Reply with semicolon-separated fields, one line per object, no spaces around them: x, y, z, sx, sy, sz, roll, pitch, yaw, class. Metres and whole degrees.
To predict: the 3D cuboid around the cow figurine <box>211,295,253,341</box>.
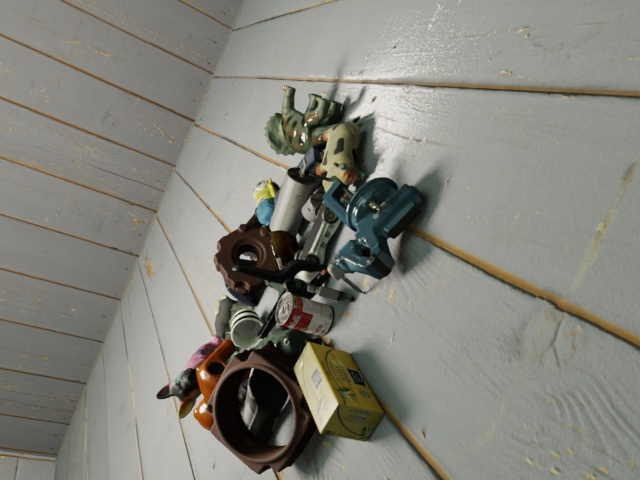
-0.253;0.239;1.459;0.068;0.098;0.167;4;75;55;cow figurine

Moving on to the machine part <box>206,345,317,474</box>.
-0.106;0.322;1.032;0.201;0.087;0.201;33;103;21;machine part

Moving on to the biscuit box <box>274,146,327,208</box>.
-0.047;-0.147;1.391;0.202;0.059;0.063;-46;36;36;biscuit box

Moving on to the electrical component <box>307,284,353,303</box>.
0.022;0.108;1.085;0.063;0.094;0.021;39;-116;-79;electrical component

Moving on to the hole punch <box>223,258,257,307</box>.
-0.210;0.113;1.457;0.092;0.116;0.142;-63;27;29;hole punch

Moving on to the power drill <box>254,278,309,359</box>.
-0.105;0.191;1.243;0.232;0.086;0.207;-22;49;53;power drill

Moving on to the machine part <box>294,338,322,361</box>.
-0.034;0.259;1.104;0.084;0.039;0.138;-92;23;-53;machine part

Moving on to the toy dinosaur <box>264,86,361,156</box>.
-0.034;-0.289;1.418;0.405;0.131;0.192;44;124;56;toy dinosaur

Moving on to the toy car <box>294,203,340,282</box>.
-0.003;-0.004;1.219;0.201;0.056;0.074;-67;21;0;toy car

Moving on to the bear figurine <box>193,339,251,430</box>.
-0.221;0.349;1.232;0.120;0.132;0.195;28;131;29;bear figurine

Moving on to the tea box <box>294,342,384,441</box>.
0.028;0.259;0.934;0.068;0.098;0.170;-62;30;14;tea box

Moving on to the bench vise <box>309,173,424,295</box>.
0.072;-0.039;1.015;0.223;0.128;0.241;-54;48;12;bench vise

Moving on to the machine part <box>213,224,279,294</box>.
-0.183;0.046;1.375;0.056;0.179;0.179;111;168;-66;machine part

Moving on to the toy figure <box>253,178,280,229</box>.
-0.138;-0.093;1.500;0.082;0.089;0.180;-28;50;8;toy figure

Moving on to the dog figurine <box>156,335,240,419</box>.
-0.308;0.351;1.347;0.219;0.108;0.191;-43;-8;-43;dog figurine

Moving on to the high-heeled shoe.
-0.129;0.344;1.166;0.145;0.086;0.248;150;129;-68;high-heeled shoe

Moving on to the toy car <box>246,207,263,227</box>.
-0.213;-0.016;1.546;0.202;0.053;0.089;-55;5;-31;toy car

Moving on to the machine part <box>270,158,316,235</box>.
-0.069;-0.090;1.333;0.079;0.079;0.243;-106;31;-49;machine part

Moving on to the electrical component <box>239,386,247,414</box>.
-0.169;0.383;1.260;0.119;0.047;0.074;13;83;61;electrical component

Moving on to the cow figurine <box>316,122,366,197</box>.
0.052;-0.181;1.217;0.127;0.085;0.195;-30;43;55;cow figurine
